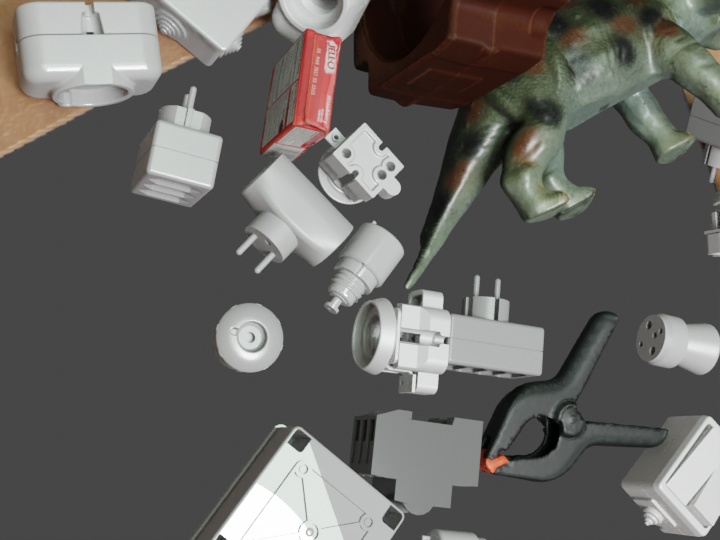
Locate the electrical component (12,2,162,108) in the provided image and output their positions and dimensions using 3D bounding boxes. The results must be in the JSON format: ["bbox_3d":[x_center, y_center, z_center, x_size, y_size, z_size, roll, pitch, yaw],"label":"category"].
[{"bbox_3d":[-0.190,-0.150,0.754,0.095,0.054,0.059,-6,84,-23],"label":"electrical component"}]

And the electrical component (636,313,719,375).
[{"bbox_3d":[0.270,0.063,0.913,0.055,0.045,0.045,12,77,-19],"label":"electrical component"}]

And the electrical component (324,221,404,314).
[{"bbox_3d":[0.000,0.000,0.815,0.040,0.040,0.078,41,69,-11],"label":"electrical component"}]

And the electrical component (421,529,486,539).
[{"bbox_3d":[0.082,0.219,0.814,0.078,0.040,0.040,11,78,-21],"label":"electrical component"}]

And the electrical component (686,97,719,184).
[{"bbox_3d":[0.328,-0.111,0.958,0.047,0.066,0.076,0,110,-22],"label":"electrical component"}]

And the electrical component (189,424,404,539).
[{"bbox_3d":[-0.044,0.183,0.759,0.109,0.056,0.108,41,69,-11],"label":"electrical component"}]

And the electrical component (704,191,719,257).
[{"bbox_3d":[0.344,-0.043,0.954,0.078,0.058,0.057,0,85,-22],"label":"electrical component"}]

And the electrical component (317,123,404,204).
[{"bbox_3d":[-0.004,-0.077,0.818,0.066,0.055,0.048,47,68,-9],"label":"electrical component"}]

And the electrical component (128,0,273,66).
[{"bbox_3d":[-0.115,-0.213,0.798,0.100,0.048,0.099,40,69,-12],"label":"electrical component"}]

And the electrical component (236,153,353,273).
[{"bbox_3d":[-0.058,-0.032,0.794,0.077,0.044,0.079,46,68,-10],"label":"electrical component"}]

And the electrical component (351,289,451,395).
[{"bbox_3d":[0.030,0.052,0.810,0.057,0.058,0.078,9,78,-24],"label":"electrical component"}]

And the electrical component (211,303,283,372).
[{"bbox_3d":[-0.085,0.050,0.761,0.048,0.062,0.048,3,81,-21],"label":"electrical component"}]

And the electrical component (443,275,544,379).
[{"bbox_3d":[0.098,0.042,0.844,0.083,0.047,0.075,10,78,-21],"label":"electrical component"}]

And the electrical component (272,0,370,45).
[{"bbox_3d":[-0.023,-0.211,0.799,0.054,0.095,0.059,34,39,2],"label":"electrical component"}]

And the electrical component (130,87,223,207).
[{"bbox_3d":[-0.128,-0.092,0.764,0.047,0.066,0.076,14,77,-20],"label":"electrical component"}]

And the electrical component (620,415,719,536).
[{"bbox_3d":[0.268,0.173,0.885,0.061,0.061,0.096,47,68,-9],"label":"electrical component"}]
